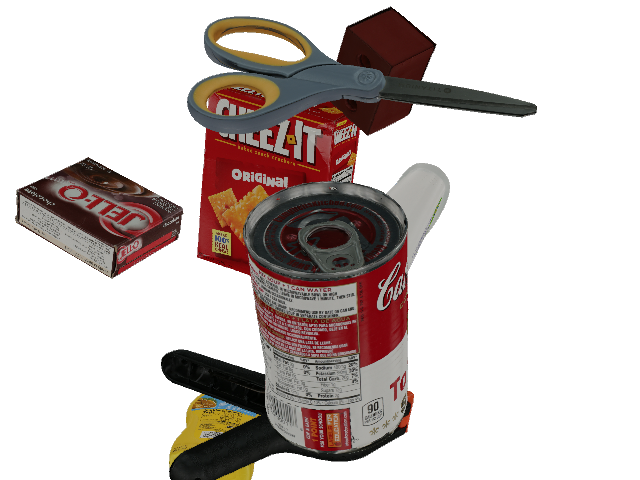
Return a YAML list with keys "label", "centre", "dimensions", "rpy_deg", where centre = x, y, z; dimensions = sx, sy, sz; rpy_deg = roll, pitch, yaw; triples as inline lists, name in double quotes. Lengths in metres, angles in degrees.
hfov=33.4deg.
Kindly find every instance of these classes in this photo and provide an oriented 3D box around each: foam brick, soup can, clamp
- label: "foam brick"
  centre: [0.046, -0.132, 0.833]
  dimensions: [0.051, 0.053, 0.078]
  rpy_deg: [-32, -25, -33]
- label: "soup can"
  centre: [0.004, 0.035, 0.465]
  dimensions: [0.068, 0.102, 0.068]
  rpy_deg: [-3, 35, 2]
- label: "clamp"
  centre: [-0.023, 0.118, 0.691]
  dimensions: [0.171, 0.039, 0.120]
  rpy_deg: [4, 36, -3]

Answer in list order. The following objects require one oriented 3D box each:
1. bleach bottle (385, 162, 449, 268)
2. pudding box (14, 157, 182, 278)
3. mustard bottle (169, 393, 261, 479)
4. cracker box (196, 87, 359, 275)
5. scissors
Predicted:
- label: "bleach bottle"
  centre: [0.075, -0.010, 1.039]
  dimensions: [0.068, 0.103, 0.250]
  rpy_deg: [30, 28, 7]
- label: "pudding box"
  centre: [-0.190, -0.021, 0.915]
  dimensions: [0.114, 0.039, 0.089]
  rpy_deg: [26, 33, 21]
- label: "mustard bottle"
  centre: [-0.118, 0.225, 1.295]
  dimensions: [0.096, 0.058, 0.191]
  rpy_deg: [4, 23, 4]
- label: "cracker box"
  centre: [-0.051, -0.061, 1.205]
  dimensions: [0.164, 0.214, 0.072]
  rpy_deg: [18, 27, 24]
- label: "scissors"
  centre: [0.011, -0.078, 0.606]
  dimensions: [0.202, 0.096, 0.016]
  rpy_deg: [24, -31, 21]
